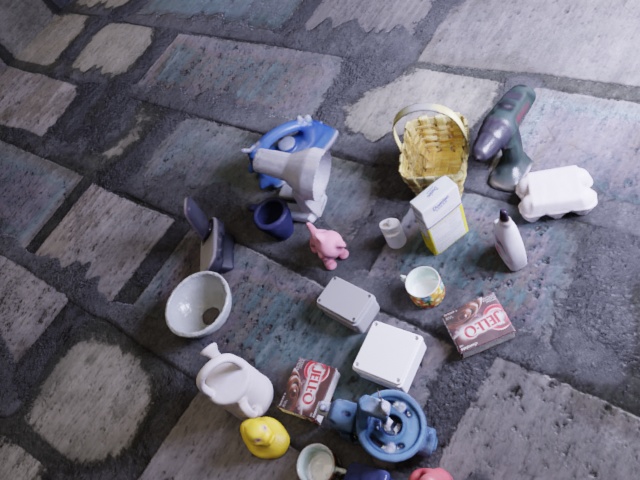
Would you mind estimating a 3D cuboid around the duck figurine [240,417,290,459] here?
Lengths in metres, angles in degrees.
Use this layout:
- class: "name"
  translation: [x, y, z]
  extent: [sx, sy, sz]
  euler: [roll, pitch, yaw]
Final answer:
- class: "duck figurine"
  translation: [-0.118, 0.376, 1.112]
  extent: [0.104, 0.086, 0.077]
  euler: [16, 66, 31]

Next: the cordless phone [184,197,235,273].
- class: "cordless phone"
  translation: [-0.285, -0.005, 1.377]
  extent: [0.094, 0.186, 0.147]
  euler: [-19, 53, 11]

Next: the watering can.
- class: "watering can"
  translation: [-0.182, 0.279, 1.136]
  extent: [0.172, 0.195, 0.101]
  euler: [20, 68, 33]

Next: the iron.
- class: "iron"
  translation: [-0.080, -0.251, 1.481]
  extent: [0.258, 0.142, 0.118]
  euler: [-35, 51, -2]

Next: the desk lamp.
- class: "desk lamp"
  translation: [-0.056, -0.133, 1.345]
  extent: [0.202, 0.214, 0.118]
  euler: [7, 62, 28]

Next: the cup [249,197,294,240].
- class: "cup"
  translation: [-0.114, -0.045, 1.387]
  extent: [0.117, 0.095, 0.092]
  euler: [19, 68, 32]

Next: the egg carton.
- class: "egg carton"
  translation: [0.482, -0.094, 1.176]
  extent: [0.150, 0.070, 0.107]
  euler: [-9, 55, 18]

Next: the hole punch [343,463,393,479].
- class: "hole punch"
  translation: [0.073, 0.444, 0.980]
  extent: [0.100, 0.091, 0.109]
  euler: [7, 62, 28]

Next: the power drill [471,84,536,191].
- class: "power drill"
  translation: [0.388, -0.200, 1.199]
  extent: [0.075, 0.209, 0.230]
  euler: [18, 67, 32]

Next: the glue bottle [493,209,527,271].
- class: "glue bottle"
  translation: [0.361, -0.010, 1.106]
  extent: [0.037, 0.174, 0.078]
  euler: [-30, 51, 2]

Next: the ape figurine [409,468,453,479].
- class: "ape figurine"
  translation: [0.184, 0.412, 0.953]
  extent: [0.076, 0.092, 0.077]
  euler: [-30, 51, 2]

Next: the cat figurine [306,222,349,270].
- class: "cat figurine"
  translation: [0.012, 0.005, 1.284]
  extent: [0.067, 0.118, 0.127]
  euler: [-40, 52, -5]

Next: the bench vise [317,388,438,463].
- class: "bench vise"
  translation: [0.082, 0.315, 0.980]
  extent: [0.207, 0.220, 0.121]
  euler: [-10, 55, 17]

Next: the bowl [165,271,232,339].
- class: "bowl"
  translation: [-0.270, 0.161, 1.330]
  extent: [0.167, 0.075, 0.167]
  euler: [-11, 55, 17]
